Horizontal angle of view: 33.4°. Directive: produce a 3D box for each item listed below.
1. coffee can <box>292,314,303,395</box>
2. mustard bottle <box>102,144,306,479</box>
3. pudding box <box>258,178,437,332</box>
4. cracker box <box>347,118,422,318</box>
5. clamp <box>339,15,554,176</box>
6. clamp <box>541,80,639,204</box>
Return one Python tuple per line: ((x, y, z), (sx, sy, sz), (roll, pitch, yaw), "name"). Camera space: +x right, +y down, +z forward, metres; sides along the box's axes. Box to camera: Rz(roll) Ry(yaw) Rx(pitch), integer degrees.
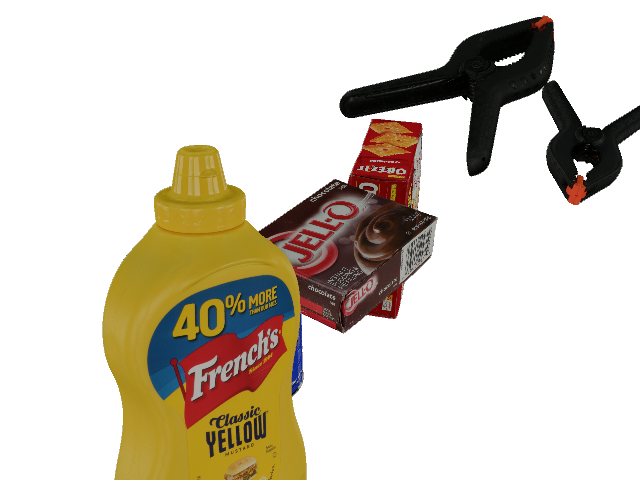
((-0.069, 0.084, 1.072), (0.103, 0.140, 0.103), (0, 33, 0), "coffee can")
((-0.053, 0.051, 0.498), (0.096, 0.192, 0.058), (-13, 22, -34), "mustard bottle")
((0.012, 0.007, 0.727), (0.090, 0.039, 0.113), (23, 39, 30), "pudding box")
((0.071, -0.032, 1.225), (0.072, 0.164, 0.213), (6, 23, 8), "cracker box")
((0.144, -0.135, 0.946), (0.209, 0.036, 0.165), (-32, 45, -20), "clamp")
((0.278, -0.110, 1.147), (0.120, 0.039, 0.171), (18, 48, 19), "clamp")
